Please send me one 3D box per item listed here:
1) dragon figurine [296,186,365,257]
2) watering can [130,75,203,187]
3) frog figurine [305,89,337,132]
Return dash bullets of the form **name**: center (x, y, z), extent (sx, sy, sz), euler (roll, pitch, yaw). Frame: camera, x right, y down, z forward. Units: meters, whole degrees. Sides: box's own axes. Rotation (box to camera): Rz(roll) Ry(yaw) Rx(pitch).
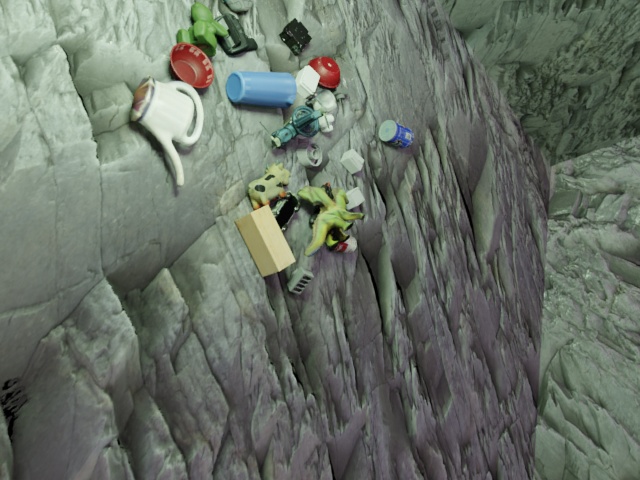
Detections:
- **dragon figurine**: center (0.006, -0.093, 1.855), extent (0.245, 0.120, 0.415), euler (45, 38, 14)
- **watering can**: center (-0.455, -0.343, 1.529), extent (0.222, 0.103, 0.355), euler (25, 57, -36)
- **frog figurine**: center (0.022, -0.520, 2.073), extent (0.124, 0.136, 0.158), euler (-42, 104, -29)
